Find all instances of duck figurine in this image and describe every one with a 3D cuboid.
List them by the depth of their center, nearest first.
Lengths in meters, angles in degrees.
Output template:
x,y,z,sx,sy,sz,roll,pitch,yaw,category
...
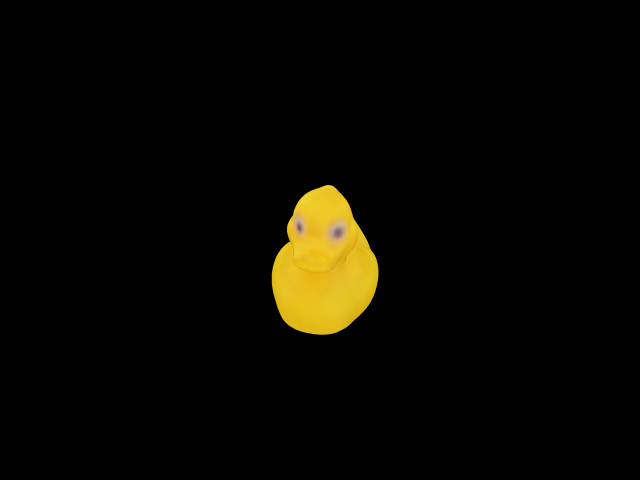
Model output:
x,y,z,sx,sy,sz,roll,pitch,yaw,category
0.004,0.001,0.400,0.077,0.086,0.104,8,39,10,duck figurine
